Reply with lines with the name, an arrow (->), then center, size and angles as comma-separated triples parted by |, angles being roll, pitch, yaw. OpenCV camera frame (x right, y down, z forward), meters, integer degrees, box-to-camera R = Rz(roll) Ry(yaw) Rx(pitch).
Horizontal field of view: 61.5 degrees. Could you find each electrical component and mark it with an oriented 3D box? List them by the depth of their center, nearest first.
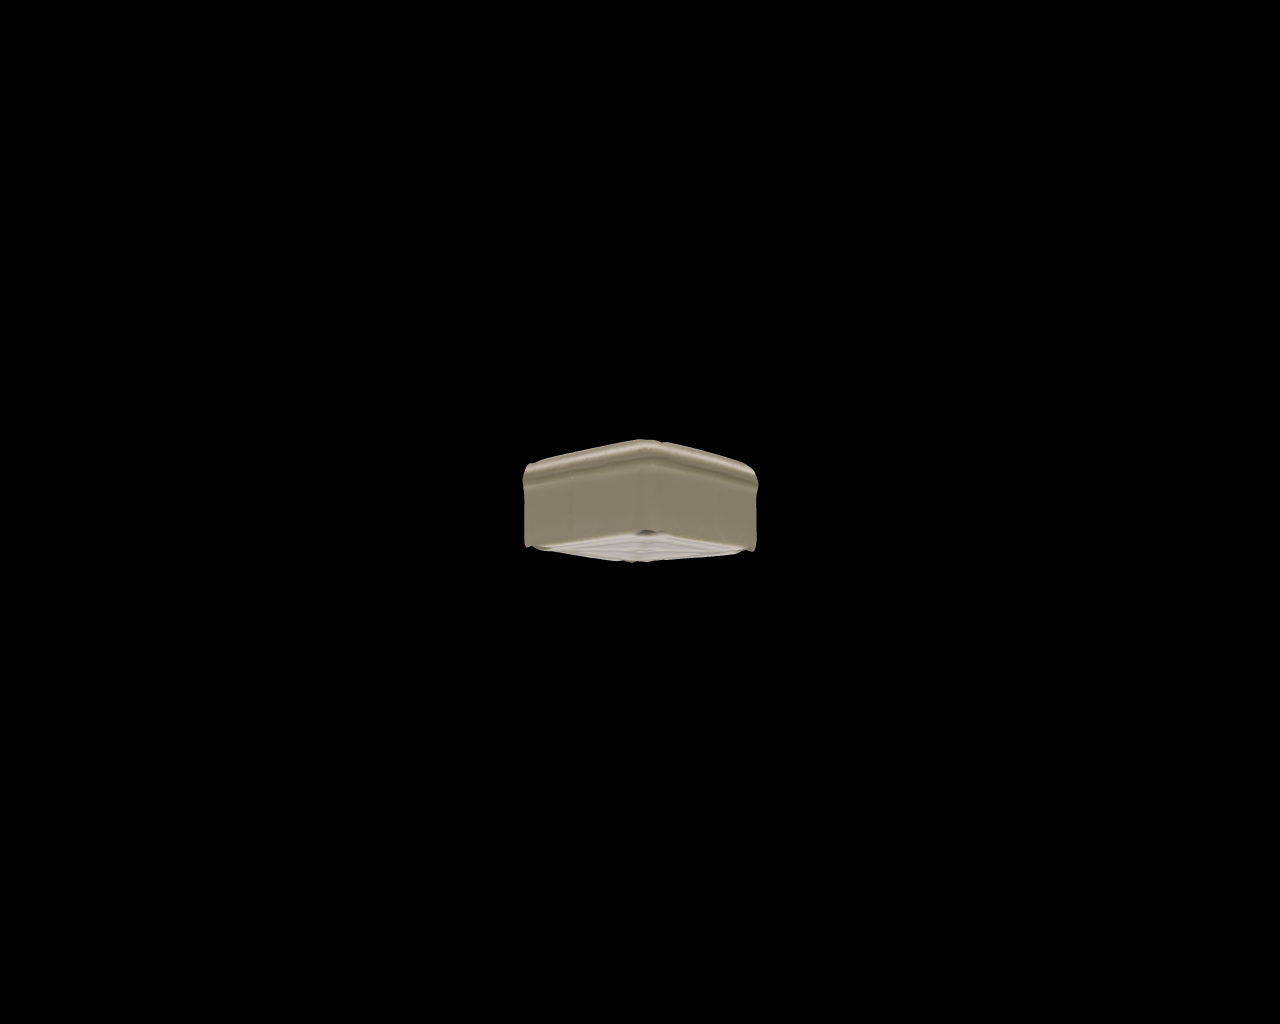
electrical component -> 0.001, -0.003, 0.650 | 0.108, 0.056, 0.109 | -8, -13, 39
